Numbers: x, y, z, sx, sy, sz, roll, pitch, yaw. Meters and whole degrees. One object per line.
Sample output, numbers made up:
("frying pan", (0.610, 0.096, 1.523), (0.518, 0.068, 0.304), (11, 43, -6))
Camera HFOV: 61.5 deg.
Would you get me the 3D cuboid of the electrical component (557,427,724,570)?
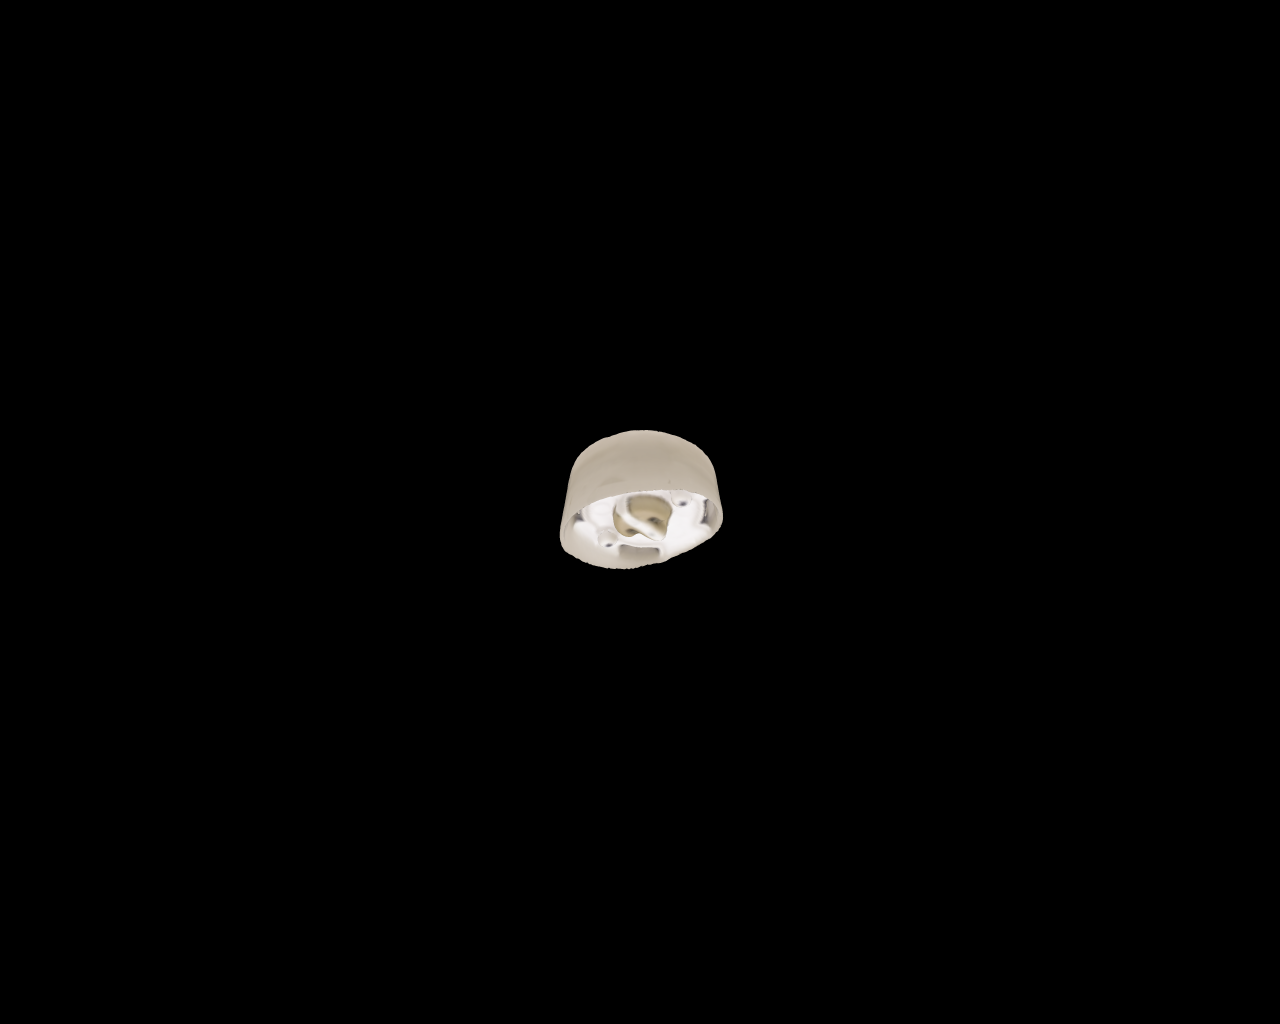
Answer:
("electrical component", (0.001, -0.003, 0.650), (0.099, 0.064, 0.099), (0, -39, 0))
